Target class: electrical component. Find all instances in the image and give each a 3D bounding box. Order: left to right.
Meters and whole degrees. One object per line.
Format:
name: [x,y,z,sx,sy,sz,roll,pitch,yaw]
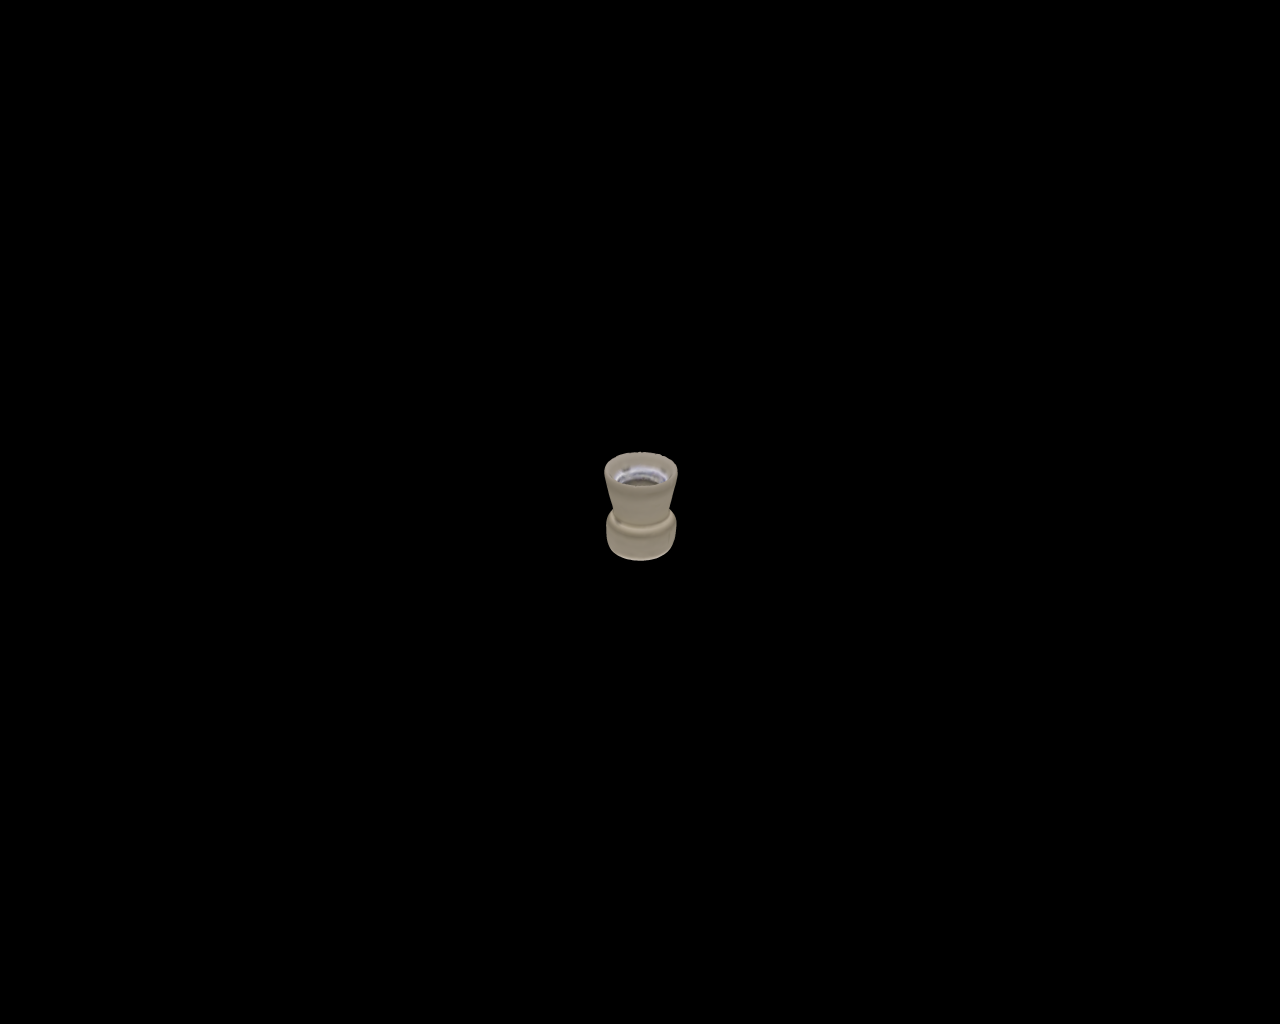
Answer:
electrical component: [0.001,-0.003,0.650,0.045,0.055,0.045,0,31,0]
